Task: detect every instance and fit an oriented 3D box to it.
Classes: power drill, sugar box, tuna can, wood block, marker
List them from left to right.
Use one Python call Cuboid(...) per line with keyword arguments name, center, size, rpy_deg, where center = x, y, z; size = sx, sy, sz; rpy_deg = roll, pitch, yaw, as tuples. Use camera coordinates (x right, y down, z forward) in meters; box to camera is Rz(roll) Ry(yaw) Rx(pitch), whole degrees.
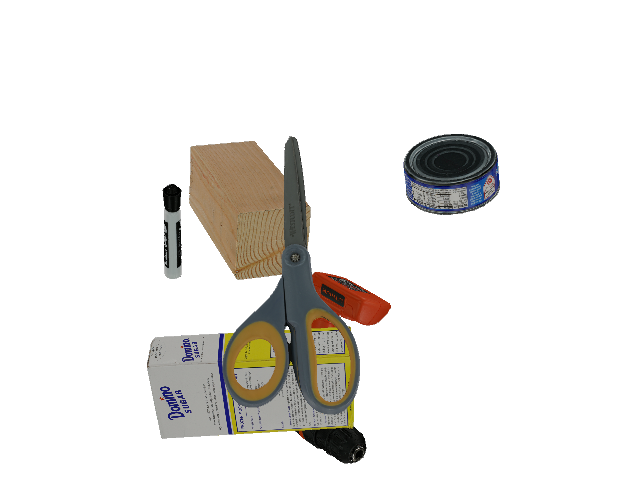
Cuboid(name="marker", center=(-0.155, -0.009, 1.117), size=(0.020, 0.121, 0.020), rpy_deg=(4, 41, -3))
Cuboid(name="wood block", center=(-0.092, -0.042, 1.325), size=(0.090, 0.090, 0.206), rpy_deg=(-6, 29, -21))
Cuboid(name="sugar box", center=(-0.058, 0.125, 0.942), size=(0.176, 0.093, 0.048), rpy_deg=(-1, 37, 2))
Cuboid(name="power drill", center=(0.013, 0.144, 1.242), size=(0.057, 0.188, 0.185), rpy_deg=(15, 10, -44))
Cuboid(name="tuna can", center=(0.118, -0.061, 0.963), size=(0.086, 0.034, 0.086), rpy_deg=(-7, 36, 5))

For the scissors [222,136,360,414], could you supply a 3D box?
Cuboid(name="scissors", center=(-0.033, 0.026, 0.705), size=(0.096, 0.202, 0.016), rpy_deg=(-18, -26, -4))
